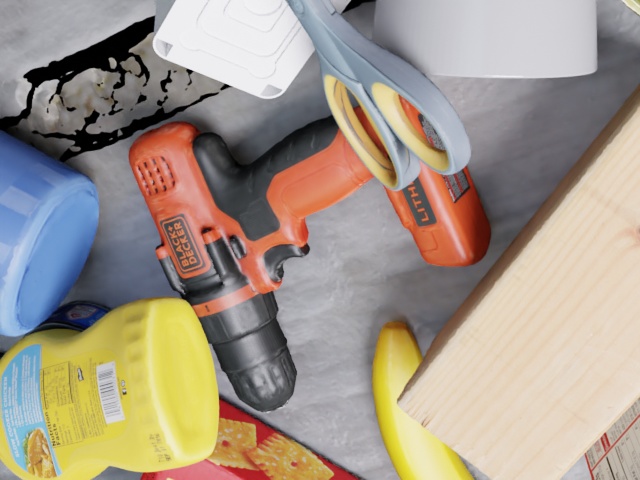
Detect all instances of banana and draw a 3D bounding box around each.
[{"bbox_3d":[0.084,0.139,0.637,0.070,0.037,0.198,-40,94,11],"label":"banana"}]

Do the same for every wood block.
[{"bbox_3d":[0.139,0.023,0.538,0.091,0.090,0.206,37,119,5],"label":"wood block"}]

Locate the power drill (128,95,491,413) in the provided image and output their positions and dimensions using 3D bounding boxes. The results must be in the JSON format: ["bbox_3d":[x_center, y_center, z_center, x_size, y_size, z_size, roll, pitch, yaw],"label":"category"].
[{"bbox_3d":[-0.004,0.001,0.603,0.188,0.057,0.184,-18,102,26],"label":"power drill"}]

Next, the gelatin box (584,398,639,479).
[{"bbox_3d":[0.178,0.102,0.561,0.030,0.073,0.089,23,118,-14],"label":"gelatin box"}]

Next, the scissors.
[{"bbox_3d":[0.008,-0.099,0.466,0.096,0.016,0.201,22,148,51],"label":"scissors"}]

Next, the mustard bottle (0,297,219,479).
[{"bbox_3d":[-0.150,0.100,0.647,0.192,0.058,0.096,-17,81,34],"label":"mustard bottle"}]

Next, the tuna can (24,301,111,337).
[{"bbox_3d":[-0.158,0.086,0.709,0.086,0.033,0.086,7,112,18],"label":"tuna can"}]

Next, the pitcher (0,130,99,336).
[{"bbox_3d":[-0.267,-0.028,0.660,0.243,0.149,0.145,25,75,7],"label":"pitcher"}]

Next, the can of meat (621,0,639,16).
[{"bbox_3d":[0.163,-0.140,0.460,0.057,0.102,0.084,33,117,-16],"label":"can of meat"}]

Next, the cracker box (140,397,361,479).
[{"bbox_3d":[-0.027,0.220,0.688,0.214,0.072,0.164,30,117,8],"label":"cracker box"}]
